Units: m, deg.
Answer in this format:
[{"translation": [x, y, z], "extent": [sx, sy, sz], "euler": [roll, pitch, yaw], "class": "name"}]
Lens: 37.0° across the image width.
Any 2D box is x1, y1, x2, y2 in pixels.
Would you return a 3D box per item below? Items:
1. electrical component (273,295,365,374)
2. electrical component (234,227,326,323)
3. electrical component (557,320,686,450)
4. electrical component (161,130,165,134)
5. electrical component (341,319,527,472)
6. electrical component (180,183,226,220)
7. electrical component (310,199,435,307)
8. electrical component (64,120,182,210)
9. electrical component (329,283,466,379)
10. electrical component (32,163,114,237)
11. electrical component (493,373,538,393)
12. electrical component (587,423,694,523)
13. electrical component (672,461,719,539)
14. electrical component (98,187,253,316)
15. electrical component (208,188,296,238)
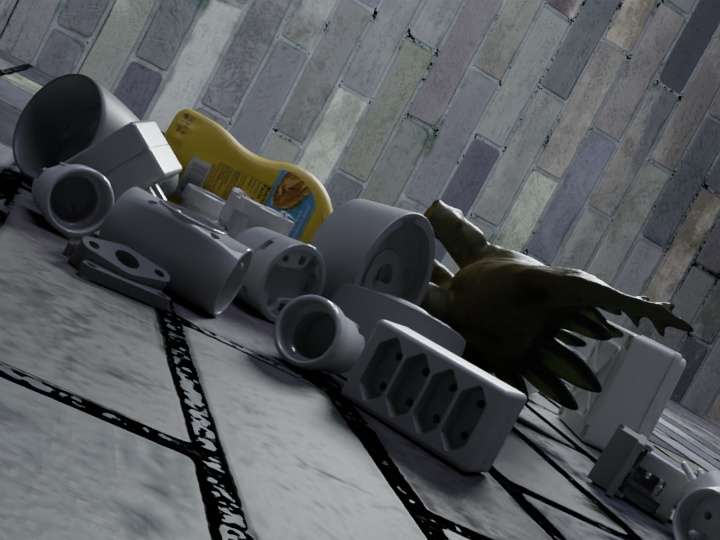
[{"translation": [-0.021, 0.038, 0.601], "extent": [0.040, 0.040, 0.046], "euler": [30, -2, 25], "class": "electrical component"}, {"translation": [-0.059, 0.002, 0.710], "extent": [0.047, 0.055, 0.055], "euler": [26, 1, 43], "class": "electrical component"}, {"translation": [0.239, 0.110, 0.996], "extent": [0.056, 0.108, 0.108], "euler": [25, 4, -4], "class": "electrical component"}, {"translation": [-0.152, -0.083, 1.129], "extent": [0.089, 0.061, 0.150], "euler": [31, 5, 40], "class": "electrical component"}, {"translation": [0.047, 0.070, 0.591], "extent": [0.083, 0.047, 0.076], "euler": [29, 2, 26], "class": "electrical component"}, {"translation": [-0.123, -0.037, 0.816], "extent": [0.040, 0.046, 0.040], "euler": [28, 4, -2], "class": "electrical component"}, {"translation": [0.000, 0.000, 0.784], "extent": [0.060, 0.108, 0.108], "euler": [24, 1, 30], "class": "electrical component"}, {"translation": [-0.145, -0.046, 0.684], "extent": [0.076, 0.066, 0.047], "euler": [60, 9, -6], "class": "electrical component"}, {"translation": [0.016, 0.051, 0.680], "extent": [0.099, 0.064, 0.099], "euler": [24, -10, 5], "class": "electrical component"}, {"translation": [-0.168, -0.043, 0.624], "extent": [0.040, 0.040, 0.046], "euler": [26, -1, -31], "class": "electrical component"}, {"translation": [0.157, 0.100, 1.062], "extent": [0.044, 0.044, 0.065], "euler": [30, 9, 26], "class": "electrical component"}, {"translation": [0.199, 0.143, 0.754], "extent": [0.064, 0.042, 0.081], "euler": [33, 5, 15], "class": "electrical component"}, {"translation": [0.233, 0.156, 0.692], "extent": [0.077, 0.044, 0.079], "euler": [26, 27, -36], "class": "electrical component"}, {"translation": [-0.102, -0.011, 0.628], "extent": [0.077, 0.044, 0.079], "euler": [28, 4, 7], "class": "electrical component"}, {"translation": [-0.082, -0.020, 0.759], "extent": [0.081, 0.063, 0.042], "euler": [26, 3, -26], "class": "electrical component"}]
